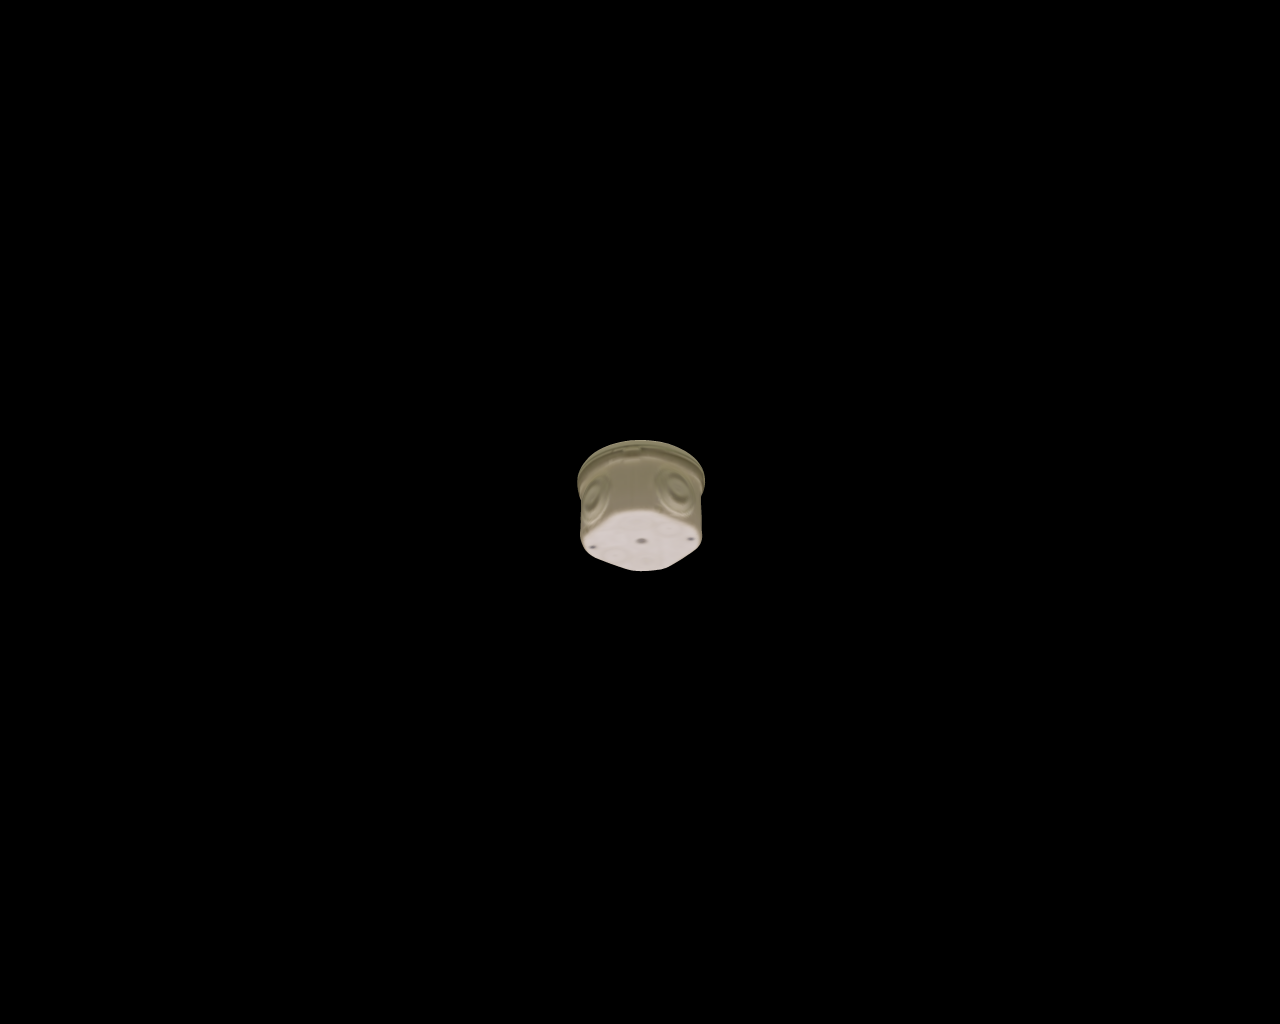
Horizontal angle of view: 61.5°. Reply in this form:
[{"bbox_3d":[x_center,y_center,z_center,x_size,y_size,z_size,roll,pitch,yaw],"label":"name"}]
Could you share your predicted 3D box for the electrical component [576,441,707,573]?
[{"bbox_3d":[0.001,-0.003,0.650,0.080,0.051,0.080,0,-33,0],"label":"electrical component"}]
